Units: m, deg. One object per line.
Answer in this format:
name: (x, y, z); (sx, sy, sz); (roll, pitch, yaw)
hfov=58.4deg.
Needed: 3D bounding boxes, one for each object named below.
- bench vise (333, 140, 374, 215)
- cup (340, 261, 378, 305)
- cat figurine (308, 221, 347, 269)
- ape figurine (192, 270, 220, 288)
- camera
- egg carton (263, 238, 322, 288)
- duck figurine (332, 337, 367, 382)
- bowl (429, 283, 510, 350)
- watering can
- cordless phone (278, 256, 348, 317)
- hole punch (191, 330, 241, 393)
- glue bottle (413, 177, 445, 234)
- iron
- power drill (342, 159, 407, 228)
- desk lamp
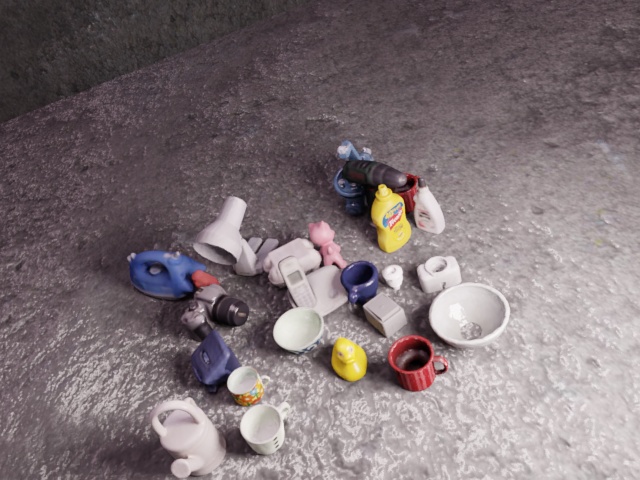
bench vise: (0.092, -0.211, 1.638); (0.121, 0.220, 0.207); (-11, 41, 11)
cup: (0.099, 0.121, 1.367); (0.091, 0.095, 0.118); (2, 45, 24)
cat figurine: (0.014, 0.005, 1.512); (0.067, 0.118, 0.127); (-22, 40, -1)
ape figurine: (-0.316, 0.116, 1.549); (0.076, 0.092, 0.077); (-15, 41, 7)
camera: (-0.261, 0.181, 1.448); (0.136, 0.101, 0.143); (11, 50, 32)
egg carton: (-0.074, 0.061, 1.526); (0.150, 0.069, 0.107); (-28, 41, -8)
duck figurine: (0.056, 0.247, 1.254); (0.077, 0.086, 0.104); (-24, 40, -3)
bowl: (0.322, 0.175, 1.230); (0.167, 0.075, 0.167); (-12, 41, 11)
watering can: (-0.267, 0.390, 1.149); (0.101, 0.194, 0.172); (-32, 42, -13)
cordless phone: (-0.017, 0.097, 1.373); (0.148, 0.185, 0.094); (-31, 41, -11)
hole punch: (-0.251, 0.283, 1.340); (0.101, 0.091, 0.108); (-32, 42, -13)
glue bottle: (0.271, -0.092, 1.469); (0.077, 0.173, 0.037); (17, 53, 36)
iron: (-0.461, 0.080, 1.611); (0.257, 0.142, 0.119); (1, 45, 23)
power drill: (0.159, -0.124, 1.524); (0.076, 0.209, 0.228); (-41, 44, -21)
desk lamp: (-0.227, 0.003, 1.542); (0.117, 0.214, 0.203); (4, 47, 27)
